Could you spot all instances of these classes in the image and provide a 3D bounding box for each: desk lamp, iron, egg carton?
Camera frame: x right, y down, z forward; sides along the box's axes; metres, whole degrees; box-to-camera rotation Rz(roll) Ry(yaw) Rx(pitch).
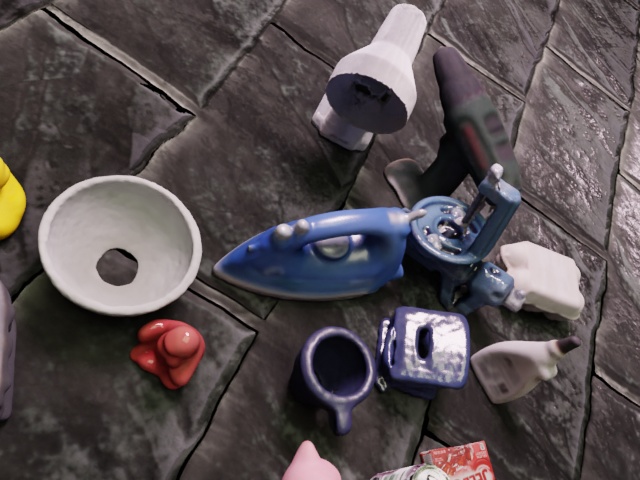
[{"bbox_3d":[0.071,-0.226,0.834,0.118,0.213,0.203,29,54,-10],"label":"desk lamp"},{"bbox_3d":[0.007,0.003,0.718,0.259,0.141,0.118,-5,66,-30],"label":"iron"},{"bbox_3d":[0.346,0.066,0.906,0.151,0.069,0.107,18,57,-18],"label":"egg carton"}]

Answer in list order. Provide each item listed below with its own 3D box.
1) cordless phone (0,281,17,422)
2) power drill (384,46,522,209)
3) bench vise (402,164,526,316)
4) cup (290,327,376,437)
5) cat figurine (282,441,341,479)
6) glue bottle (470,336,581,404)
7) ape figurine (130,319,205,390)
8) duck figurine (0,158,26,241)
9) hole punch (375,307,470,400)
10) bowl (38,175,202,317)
[{"bbox_3d":[-0.308,0.084,0.481,0.094,0.184,0.147,-2,64,-28],"label":"cordless phone"},{"bbox_3d":[0.187,-0.134,0.846,0.076,0.208,0.229,-23,76,-35],"label":"power drill"},{"bbox_3d":[0.219,-0.003,0.783,0.207,0.219,0.121,32,53,-8],"label":"bench vise"},{"bbox_3d":[0.006,0.169,0.655,0.092,0.094,0.117,6,61,-25],"label":"cup"},{"bbox_3d":[-0.018,0.274,0.570,0.067,0.117,0.128,24,55,-14],"label":"cat figurine"},{"bbox_3d":[0.273,0.160,0.751,0.037,0.173,0.078,-15,71,-33],"label":"glue bottle"},{"bbox_3d":[-0.153,0.114,0.604,0.076,0.092,0.077,-7,67,-30],"label":"ape figurine"},{"bbox_3d":[-0.351,-0.055,0.598,0.078,0.086,0.104,-2,65,-28],"label":"duck figurine"},{"bbox_3d":[0.130,0.143,0.737,0.101,0.091,0.108,20,56,-16],"label":"hole punch"},{"bbox_3d":[-0.221,0.016,0.634,0.168,0.074,0.167,13,59,-21],"label":"bowl"}]
